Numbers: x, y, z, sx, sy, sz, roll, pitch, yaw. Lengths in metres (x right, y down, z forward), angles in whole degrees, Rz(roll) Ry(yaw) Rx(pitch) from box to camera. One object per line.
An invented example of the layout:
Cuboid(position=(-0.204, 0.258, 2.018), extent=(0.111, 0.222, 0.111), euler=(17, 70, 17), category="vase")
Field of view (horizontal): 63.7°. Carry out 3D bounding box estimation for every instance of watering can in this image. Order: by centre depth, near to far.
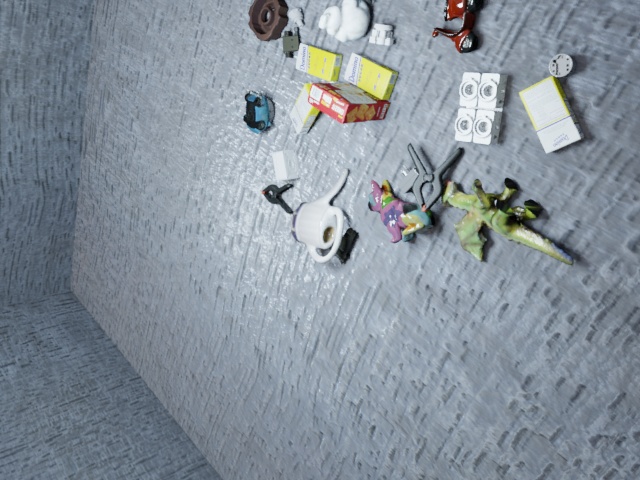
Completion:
Cuboid(position=(0.006, -0.094, 1.862), extent=(0.225, 0.104, 0.347), euler=(11, 92, 43), category="watering can")

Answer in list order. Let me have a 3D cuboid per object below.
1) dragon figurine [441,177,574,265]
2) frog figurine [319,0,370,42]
Cuboid(position=(0.490, -0.033, 1.454), extent=(0.416, 0.123, 0.237), euler=(55, 147, 22), category="dragon figurine")
Cuboid(position=(0.080, -0.697, 1.621), extent=(0.124, 0.161, 0.134), euler=(42, 125, 25), category="frog figurine")
